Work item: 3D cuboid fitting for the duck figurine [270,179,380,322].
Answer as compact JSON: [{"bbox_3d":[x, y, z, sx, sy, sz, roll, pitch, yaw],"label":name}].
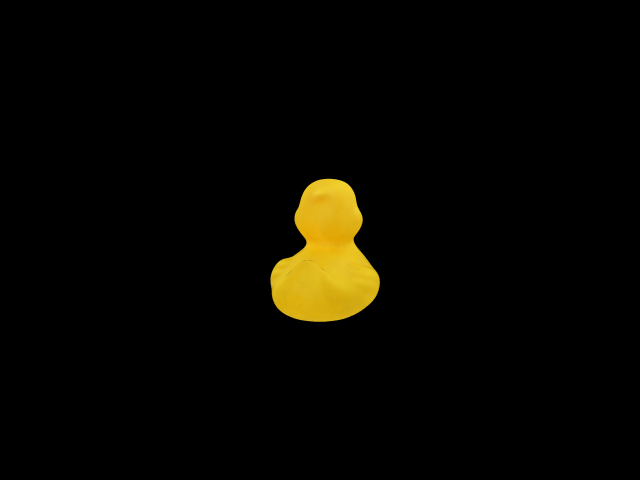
[{"bbox_3d":[0.004,0.001,0.400,0.077,0.086,0.105,5,19,15],"label":"duck figurine"}]
